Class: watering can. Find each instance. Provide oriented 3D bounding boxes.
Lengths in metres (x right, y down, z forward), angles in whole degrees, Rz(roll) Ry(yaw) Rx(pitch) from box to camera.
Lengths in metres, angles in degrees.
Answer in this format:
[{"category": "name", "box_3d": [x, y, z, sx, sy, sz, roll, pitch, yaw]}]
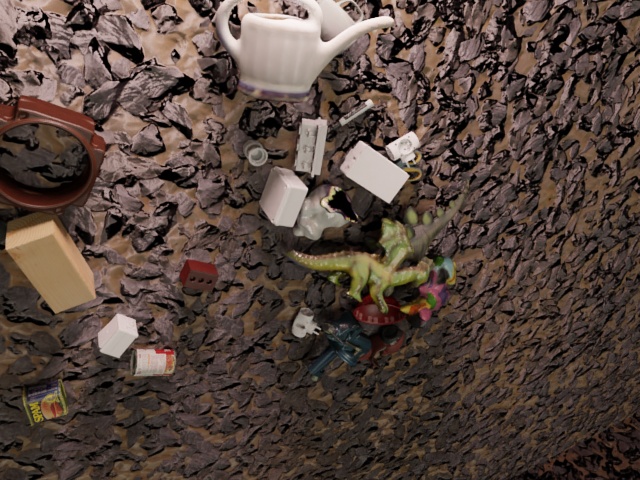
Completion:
[{"category": "watering can", "box_3d": [-0.040, -0.381, 1.040, 0.347, 0.106, 0.219, 9, 122, -3]}]

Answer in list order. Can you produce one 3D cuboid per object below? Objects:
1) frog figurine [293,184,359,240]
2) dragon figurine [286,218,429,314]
[{"category": "frog figurine", "box_3d": [0.004, -0.067, 1.323, 0.137, 0.125, 0.157, 8, 153, -39]}, {"category": "dragon figurine", "box_3d": [0.134, 0.046, 1.378, 0.407, 0.124, 0.242, 31, 95, -25]}]
